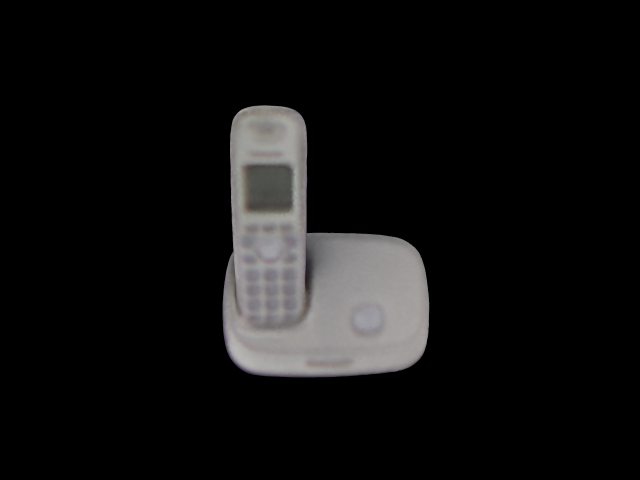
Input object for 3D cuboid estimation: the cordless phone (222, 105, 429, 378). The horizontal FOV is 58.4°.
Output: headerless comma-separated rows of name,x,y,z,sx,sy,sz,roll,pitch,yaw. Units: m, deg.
cordless phone,0.004,0.001,0.400,0.147,0.185,0.094,-2,23,-3
